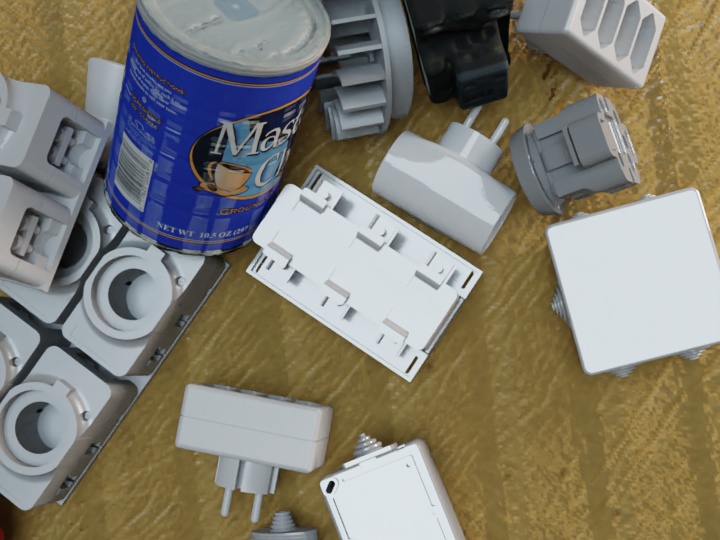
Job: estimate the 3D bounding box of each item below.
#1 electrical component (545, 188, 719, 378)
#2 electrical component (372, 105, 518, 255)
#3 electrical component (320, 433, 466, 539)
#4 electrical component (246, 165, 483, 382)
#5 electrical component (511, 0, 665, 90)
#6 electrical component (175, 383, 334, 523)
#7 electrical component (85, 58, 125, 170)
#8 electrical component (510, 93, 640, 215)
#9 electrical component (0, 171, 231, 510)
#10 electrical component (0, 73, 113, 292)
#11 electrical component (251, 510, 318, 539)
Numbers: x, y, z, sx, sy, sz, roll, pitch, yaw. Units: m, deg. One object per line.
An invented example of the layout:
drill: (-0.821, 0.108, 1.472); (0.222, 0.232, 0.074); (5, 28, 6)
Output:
electrical component: (0.160, 0.008, 0.623); (0.100, 0.048, 0.099); (-15, 83, 6)
electrical component: (0.060, -0.062, 0.647); (0.077, 0.043, 0.079); (31, 89, 10)
electrical component: (0.020, 0.140, 0.624); (0.062, 0.061, 0.096); (-23, 82, 5)
electrical component: (0.000, 0.000, 0.639); (0.121, 0.063, 0.078); (33, 90, 10)
electrical component: (0.122, -0.146, 0.636); (0.076, 0.083, 0.047); (16, 86, 47)
electrical component: (-0.066, 0.112, 0.646); (0.083, 0.047, 0.075); (10, 86, 9)
electrical component: (-0.159, -0.097, 0.683); (0.044, 0.044, 0.065); (16, 92, 9)
electrical component: (0.124, -0.065, 0.626); (0.057, 0.078, 0.058); (-21, 83, 24)
electrical component: (-0.182, 0.040, 0.663); (0.105, 0.060, 0.186); (35, 90, 10)
electrical component: (-0.252, -0.063, 0.643); (0.186, 0.060, 0.105); (12, 78, 31)
electrical component: (-0.043, 0.184, 0.638); (0.043, 0.043, 0.081); (-5, 84, 8)
